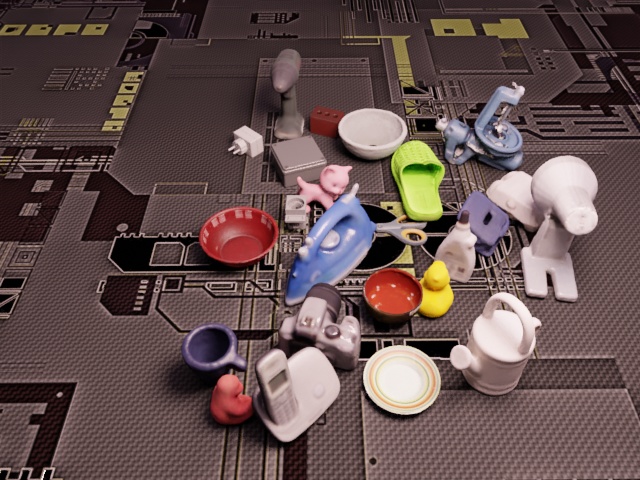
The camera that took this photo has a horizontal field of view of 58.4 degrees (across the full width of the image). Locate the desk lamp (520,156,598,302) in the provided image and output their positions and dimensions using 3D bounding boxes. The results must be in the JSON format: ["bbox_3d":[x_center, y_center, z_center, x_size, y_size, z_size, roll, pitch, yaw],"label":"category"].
[{"bbox_3d":[0.466,-0.026,1.102,0.118,0.214,0.203,5,47,6],"label":"desk lamp"}]

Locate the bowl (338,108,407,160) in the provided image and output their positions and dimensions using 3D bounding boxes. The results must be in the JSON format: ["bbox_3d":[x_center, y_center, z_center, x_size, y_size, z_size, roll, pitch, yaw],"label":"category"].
[{"bbox_3d":[0.127,-0.248,1.408,0.167,0.075,0.167,0,47,0],"label":"bowl"}]

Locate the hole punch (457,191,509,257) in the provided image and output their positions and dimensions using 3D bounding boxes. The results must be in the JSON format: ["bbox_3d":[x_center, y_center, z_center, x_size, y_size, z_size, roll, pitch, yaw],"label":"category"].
[{"bbox_3d":[0.340,-0.037,1.197,0.100,0.091,0.109,24,51,21],"label":"hole punch"}]

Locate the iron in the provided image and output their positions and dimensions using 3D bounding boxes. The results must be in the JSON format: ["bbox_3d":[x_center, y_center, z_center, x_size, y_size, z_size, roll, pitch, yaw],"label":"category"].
[{"bbox_3d":[0.010,0.004,1.124,0.118,0.141,0.259,26,52,23],"label":"iron"}]

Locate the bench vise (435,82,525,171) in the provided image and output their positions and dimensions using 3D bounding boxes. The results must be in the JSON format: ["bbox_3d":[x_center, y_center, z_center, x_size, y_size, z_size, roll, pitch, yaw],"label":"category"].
[{"bbox_3d":[0.378,-0.260,1.319,0.207,0.220,0.121,1,47,1],"label":"bench vise"}]

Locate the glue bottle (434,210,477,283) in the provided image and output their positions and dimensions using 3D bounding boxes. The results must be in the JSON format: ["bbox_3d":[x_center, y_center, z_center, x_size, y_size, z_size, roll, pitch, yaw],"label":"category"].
[{"bbox_3d":[0.266,0.008,1.098,0.078,0.173,0.037,21,50,19],"label":"glue bottle"}]

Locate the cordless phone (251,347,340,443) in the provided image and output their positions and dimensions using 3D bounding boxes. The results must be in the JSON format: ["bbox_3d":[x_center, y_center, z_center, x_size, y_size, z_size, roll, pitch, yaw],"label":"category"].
[{"bbox_3d":[-0.040,0.215,0.894,0.094,0.185,0.148,33,55,27],"label":"cordless phone"}]

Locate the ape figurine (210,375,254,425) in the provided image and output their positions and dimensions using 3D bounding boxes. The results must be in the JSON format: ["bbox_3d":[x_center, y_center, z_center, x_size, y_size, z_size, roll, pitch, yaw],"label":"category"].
[{"bbox_3d":[-0.144,0.251,0.924,0.076,0.092,0.077,-21,50,-19],"label":"ape figurine"}]

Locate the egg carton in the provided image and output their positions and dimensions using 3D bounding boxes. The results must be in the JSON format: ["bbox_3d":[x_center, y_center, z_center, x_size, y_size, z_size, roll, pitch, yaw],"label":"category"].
[{"bbox_3d":[0.446,-0.087,1.259,0.107,0.069,0.150,-30,54,-25],"label":"egg carton"}]

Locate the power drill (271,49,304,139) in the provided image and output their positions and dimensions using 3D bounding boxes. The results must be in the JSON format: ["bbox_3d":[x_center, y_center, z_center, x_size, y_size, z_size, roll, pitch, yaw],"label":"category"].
[{"bbox_3d":[-0.081,-0.361,1.423,0.075,0.208,0.229,1,47,2],"label":"power drill"}]

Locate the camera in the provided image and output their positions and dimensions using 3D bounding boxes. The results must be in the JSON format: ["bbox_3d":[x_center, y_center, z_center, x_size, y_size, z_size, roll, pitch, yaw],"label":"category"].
[{"bbox_3d":[0.010,0.142,1.021,0.143,0.101,0.137,11,48,11],"label":"camera"}]

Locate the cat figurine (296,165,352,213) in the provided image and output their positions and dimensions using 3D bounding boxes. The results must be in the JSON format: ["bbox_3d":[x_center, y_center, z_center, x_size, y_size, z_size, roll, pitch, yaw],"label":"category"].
[{"bbox_3d":[0.009,-0.123,1.260,0.128,0.118,0.067,-4,47,-3],"label":"cat figurine"}]

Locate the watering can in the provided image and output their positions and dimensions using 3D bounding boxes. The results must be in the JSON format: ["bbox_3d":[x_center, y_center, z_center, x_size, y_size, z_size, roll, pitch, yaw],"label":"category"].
[{"bbox_3d":[0.292,0.168,0.932,0.100,0.194,0.173,31,54,26],"label":"watering can"}]

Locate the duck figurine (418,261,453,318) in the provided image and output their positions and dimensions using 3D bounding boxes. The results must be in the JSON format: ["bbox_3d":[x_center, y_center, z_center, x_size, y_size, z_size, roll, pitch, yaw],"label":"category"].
[{"bbox_3d":[0.217,0.087,1.083,0.077,0.086,0.104,12,48,11],"label":"duck figurine"}]

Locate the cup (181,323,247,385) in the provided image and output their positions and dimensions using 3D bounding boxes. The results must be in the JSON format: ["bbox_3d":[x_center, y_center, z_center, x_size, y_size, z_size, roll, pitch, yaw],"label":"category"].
[{"bbox_3d":[-0.169,0.206,0.965,0.117,0.095,0.092,21,50,19],"label":"cup"}]
